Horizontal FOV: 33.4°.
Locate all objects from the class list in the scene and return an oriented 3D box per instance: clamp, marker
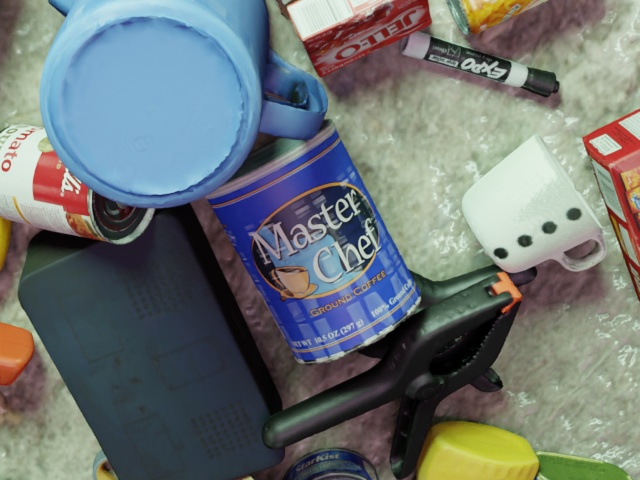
[{"bbox_3d":[0.080,0.069,0.839,0.171,0.039,0.120,0,111,-1],"label":"clamp"},{"bbox_3d":[0.116,-0.125,0.762,0.121,0.020,0.020,14,112,-14],"label":"marker"},{"bbox_3d":[0.077,0.108,0.811,0.210,0.036,0.164,-42,138,15],"label":"clamp"}]

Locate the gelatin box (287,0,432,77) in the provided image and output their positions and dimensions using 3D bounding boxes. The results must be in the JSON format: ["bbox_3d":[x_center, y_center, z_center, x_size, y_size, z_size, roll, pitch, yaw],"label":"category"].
[{"bbox_3d":[0.029,-0.149,0.709,0.089,0.073,0.030,-25,77,4],"label":"gelatin box"}]

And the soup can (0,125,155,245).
[{"bbox_3d":[-0.168,-0.039,0.714,0.102,0.068,0.068,11,120,29],"label":"soup can"}]

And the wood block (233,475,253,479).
[{"bbox_3d":[-0.134,0.262,0.836,0.206,0.091,0.090,-31,118,-16],"label":"wood block"}]

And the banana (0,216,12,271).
[{"bbox_3d":[-0.249,-0.036,0.749,0.070,0.037,0.198,3,115,18],"label":"banana"}]

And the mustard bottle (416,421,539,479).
[{"bbox_3d":[0.110,0.249,0.916,0.096,0.058,0.192,11,114,-18],"label":"mustard bottle"}]

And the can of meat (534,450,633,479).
[{"bbox_3d":[0.216,0.235,0.925,0.102,0.057,0.084,11,110,-13],"label":"can of meat"}]

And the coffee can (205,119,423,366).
[{"bbox_3d":[-0.005,0.001,0.743,0.103,0.103,0.140,-27,102,5],"label":"coffee can"}]

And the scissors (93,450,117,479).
[{"bbox_3d":[-0.153,0.260,0.910,0.096,0.016,0.201,-21,116,4],"label":"scissors"}]

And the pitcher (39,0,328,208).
[{"bbox_3d":[-0.081,-0.100,0.622,0.149,0.243,0.145,-21,110,2],"label":"pitcher"}]

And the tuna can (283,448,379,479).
[{"bbox_3d":[0.011,0.221,0.903,0.086,0.034,0.086,-3,115,-6],"label":"tuna can"}]

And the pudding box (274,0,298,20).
[{"bbox_3d":[0.000,-0.213,0.695,0.113,0.039,0.090,-32,116,8],"label":"pudding box"}]

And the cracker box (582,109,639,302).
[{"bbox_3d":[0.323,-0.048,0.799,0.214,0.072,0.164,-26,117,4],"label":"cracker box"}]

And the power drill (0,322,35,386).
[{"bbox_3d":[-0.278,0.150,0.817,0.184,0.057,0.188,16,112,-14],"label":"power drill"}]
